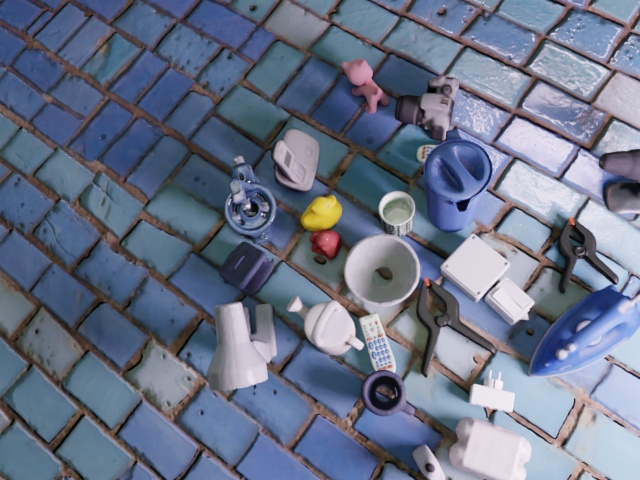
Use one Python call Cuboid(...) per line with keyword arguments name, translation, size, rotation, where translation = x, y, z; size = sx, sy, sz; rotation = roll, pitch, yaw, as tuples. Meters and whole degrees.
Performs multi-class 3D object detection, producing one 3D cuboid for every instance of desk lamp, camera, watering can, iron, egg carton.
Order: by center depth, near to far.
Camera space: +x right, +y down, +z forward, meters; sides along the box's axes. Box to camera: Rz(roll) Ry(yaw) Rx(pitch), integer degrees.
Cuboid(name="egg carton", translation=(0.338, 0.422, 1.140), size=(0.150, 0.069, 0.107), rotation=(16, 75, 14))
Cuboid(name="iron", translation=(0.533, 0.191, 1.148), size=(0.258, 0.141, 0.118), rotation=(-36, 70, -4))
Cuboid(name="watering can", translation=(0.010, 0.179, 1.205), size=(0.172, 0.194, 0.101), rotation=(7, 73, 11))
Cuboid(name="desk lamp", translation=(-0.167, 0.220, 1.208), size=(0.118, 0.214, 0.203), rotation=(-9, 71, 6))
Cuboid(name="camera", translation=(0.256, -0.330, 1.384), size=(0.136, 0.101, 0.143), rotation=(11, 74, 12))

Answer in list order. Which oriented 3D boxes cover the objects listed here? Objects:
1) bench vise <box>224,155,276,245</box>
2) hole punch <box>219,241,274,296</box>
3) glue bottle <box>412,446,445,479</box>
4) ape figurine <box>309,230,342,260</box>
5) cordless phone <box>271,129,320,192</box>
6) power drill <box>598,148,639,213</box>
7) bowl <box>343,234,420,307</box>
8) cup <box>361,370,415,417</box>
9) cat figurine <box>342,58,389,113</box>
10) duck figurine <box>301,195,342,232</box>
Cuboid(name="bench vise", translation=(-0.184, -0.105, 1.315), size=(0.121, 0.220, 0.207), rotation=(-35, 70, -3))
Cuboid(name="hole punch", translation=(-0.177, 0.063, 1.327), size=(0.101, 0.091, 0.109), rotation=(31, 79, 17))
Cuboid(name="glue bottle", translation=(0.211, 0.436, 1.100), size=(0.037, 0.173, 0.078), rotation=(-34, 70, -3))
Cuboid(name="ape figurine", translation=(0.012, 0.005, 1.316), size=(0.076, 0.092, 0.077), rotation=(-26, 70, 0))
Cuboid(name="cordless phone", translation=(-0.065, -0.207, 1.349), size=(0.094, 0.185, 0.147), rotation=(6, 73, 11))
Cuboid(name="power drill", translation=(0.675, -0.126, 1.194), size=(0.229, 0.209, 0.075), rotation=(-2, 72, 9))
Cuboid(name="bowl", translation=(0.140, 0.075, 1.283), size=(0.167, 0.075, 0.167), rotation=(-3, 72, 8))
Cuboid(name="cup", translation=(0.145, 0.327, 1.188), size=(0.117, 0.095, 0.092), rotation=(29, 79, 17))
Cuboid(name="cat figurine", translation=(0.112, -0.395, 1.419), size=(0.067, 0.118, 0.127), rotation=(-37, 70, -4))
Cuboid(name="duck figurine", translation=(-0.001, -0.069, 1.346), size=(0.104, 0.086, 0.077), rotation=(-31, 70, -2))
